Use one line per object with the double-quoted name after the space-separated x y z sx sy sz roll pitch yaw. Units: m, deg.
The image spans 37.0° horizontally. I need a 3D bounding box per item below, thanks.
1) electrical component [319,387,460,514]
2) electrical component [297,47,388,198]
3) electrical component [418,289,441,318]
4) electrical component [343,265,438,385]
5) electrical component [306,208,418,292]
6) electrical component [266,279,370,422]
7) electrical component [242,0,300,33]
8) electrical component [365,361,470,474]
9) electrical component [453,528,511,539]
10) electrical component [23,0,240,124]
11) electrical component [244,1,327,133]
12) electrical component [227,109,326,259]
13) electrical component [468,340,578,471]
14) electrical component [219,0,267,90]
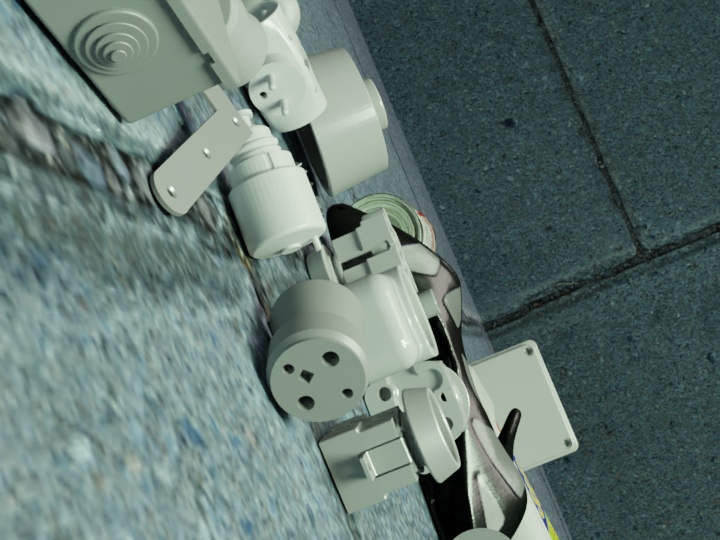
0.016 0.086 0.523 0.066 0.055 0.048 -21 88 -83 "electrical component"
-0.014 -0.116 0.816 0.108 0.060 0.108 158 -90 -84 "electrical component"
0.022 0.032 0.704 0.048 0.062 0.048 -23 90 -83 "electrical component"
0.006 0.033 0.598 0.095 0.059 0.053 7 61 -82 "electrical component"
0.000 0.000 0.672 0.048 0.055 0.066 51 18 -65 "electrical component"
-0.019 0.035 0.476 0.055 0.045 0.045 -96 161 -65 "electrical component"
-0.069 -0.190 0.802 0.062 0.048 0.048 -110 175 -76 "electrical component"
0.039 0.087 0.686 0.057 0.058 0.078 19 48 -76 "electrical component"
0.084 0.216 0.627 0.073 0.052 0.138 57 13 -55 "electrical component"
-0.091 -0.115 0.398 0.099 0.048 0.099 56 13 -56 "electrical component"
-0.055 -0.127 0.707 0.079 0.043 0.077 -102 167 -57 "electrical component"
-0.046 -0.042 0.530 0.040 0.040 0.078 33 35 -77 "electrical component"
0.132 0.135 1.003 0.056 0.109 0.108 40 28 -80 "electrical component"
-0.075 -0.120 0.540 0.055 0.045 0.045 34 33 -76 "electrical component"
